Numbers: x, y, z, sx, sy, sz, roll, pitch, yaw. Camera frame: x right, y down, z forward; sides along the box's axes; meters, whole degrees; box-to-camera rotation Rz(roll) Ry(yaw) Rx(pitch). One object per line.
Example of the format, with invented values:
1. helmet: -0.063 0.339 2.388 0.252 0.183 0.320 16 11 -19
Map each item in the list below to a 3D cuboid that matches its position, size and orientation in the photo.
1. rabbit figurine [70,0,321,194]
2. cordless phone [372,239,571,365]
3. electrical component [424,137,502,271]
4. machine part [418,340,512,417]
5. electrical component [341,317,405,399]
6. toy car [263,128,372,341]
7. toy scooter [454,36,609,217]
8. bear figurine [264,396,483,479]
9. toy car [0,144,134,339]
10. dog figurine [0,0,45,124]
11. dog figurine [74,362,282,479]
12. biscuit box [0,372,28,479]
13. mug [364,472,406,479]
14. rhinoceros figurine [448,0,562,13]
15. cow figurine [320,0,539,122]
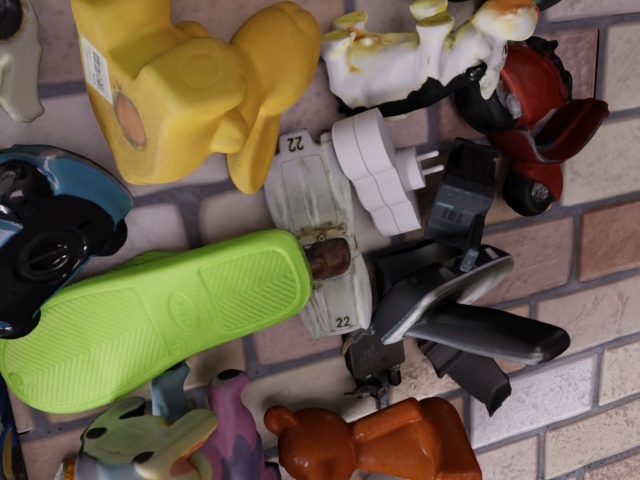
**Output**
1. rabbit figurine: -0.065 -0.106 0.388 0.173 0.122 0.162 -39 153 -32
2. cordless phone: 0.150 0.055 0.485 0.146 0.184 0.088 -17 106 -34
3. electrical component: 0.127 -0.028 0.489 0.048 0.119 0.074 18 144 10
4. machine part: 0.174 0.141 0.616 0.084 0.039 0.138 -43 114 -7
5. electrical component: 0.054 0.119 0.563 0.078 0.045 0.102 -8 110 -15
6. toy car: -0.001 -0.001 0.490 0.074 0.056 0.201 -13 112 1
7. toy scooter: 0.216 -0.124 0.522 0.135 0.075 0.183 -38 118 -4
8. bear figurine: 0.046 0.218 0.528 0.196 0.132 0.120 -7 123 0
9. toy car: -0.227 -0.009 0.393 0.161 0.103 0.109 -48 153 -1
10. dog figurine: -0.287 -0.109 0.340 0.172 0.191 0.121 -57 136 -45
11. dog figurine: -0.103 0.231 0.478 0.109 0.191 0.219 -6 106 25
12. biscuit box: -0.296 0.170 0.452 0.063 0.059 0.202 -6 110 -16
13. mug: 0.116 0.268 0.605 0.080 0.110 0.107 44 78 -27
14. rhinoceros figurine: 0.135 -0.225 0.425 0.190 0.112 0.073 0 109 -41
15. cow figurine: 0.090 -0.143 0.443 0.168 0.068 0.098 -2 131 18
